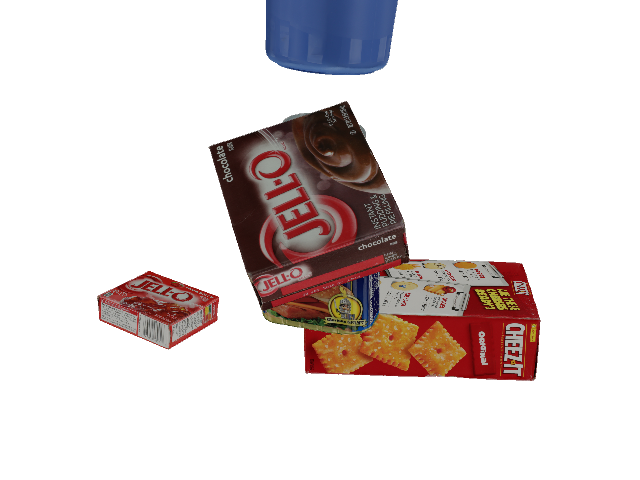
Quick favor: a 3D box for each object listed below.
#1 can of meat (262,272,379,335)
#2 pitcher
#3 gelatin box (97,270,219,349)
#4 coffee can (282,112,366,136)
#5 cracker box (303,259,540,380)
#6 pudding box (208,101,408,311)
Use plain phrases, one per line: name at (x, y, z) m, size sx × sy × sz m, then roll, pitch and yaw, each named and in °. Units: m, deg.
can of meat at (-0.001, 0.025, 0.866) m, size 0.102 × 0.084 × 0.057 m, roll 9°, pitch 31°, yaw 17°
pitcher at (0.020, -0.263, 0.882) m, size 0.145 × 0.243 × 0.149 m, roll 8°, pitch 19°, yaw 9°
gelatin box at (-0.152, 0.063, 1.002) m, size 0.089 × 0.030 × 0.073 m, roll 19°, pitch 27°, yaw 28°
coffee can at (-0.004, -0.073, 1.312) m, size 0.102 × 0.140 × 0.103 m, roll 6°, pitch 28°, yaw -3°
cracker box at (0.097, 0.075, 1.045) m, size 0.214 × 0.072 × 0.164 m, roll 2°, pitch 18°, yaw 5°
pudding box at (-0.008, -0.022, 0.618) m, size 0.090 × 0.039 × 0.113 m, roll -18°, pitch 46°, yaw -3°
